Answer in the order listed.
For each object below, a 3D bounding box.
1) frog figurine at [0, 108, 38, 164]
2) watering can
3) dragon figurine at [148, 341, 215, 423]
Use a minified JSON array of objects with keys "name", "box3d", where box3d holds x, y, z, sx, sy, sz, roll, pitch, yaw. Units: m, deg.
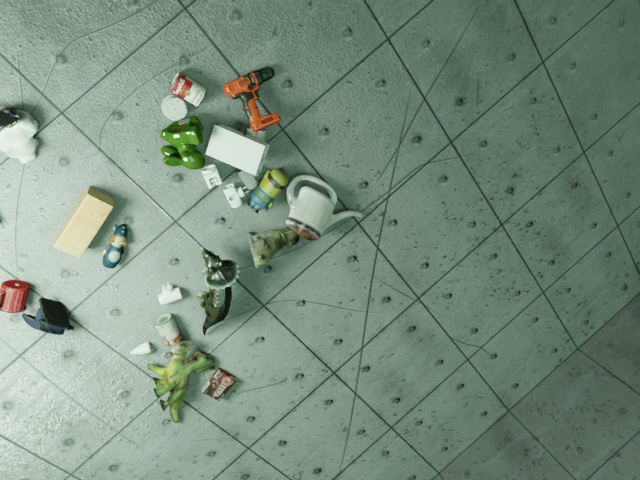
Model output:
[{"name":"frog figurine","box3d":[-0.901,-0.312,1.538,0.138,0.124,0.156,-41,155,-9]},{"name":"watering can","box3d":[0.006,-0.097,1.926,0.344,0.104,0.227,32,76,-28]},{"name":"dragon figurine","box3d":[-0.517,0.537,1.996,0.244,0.124,0.400,-24,132,-17]}]
